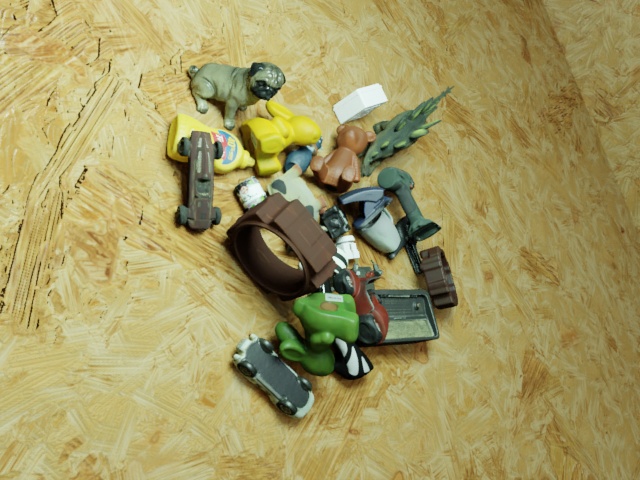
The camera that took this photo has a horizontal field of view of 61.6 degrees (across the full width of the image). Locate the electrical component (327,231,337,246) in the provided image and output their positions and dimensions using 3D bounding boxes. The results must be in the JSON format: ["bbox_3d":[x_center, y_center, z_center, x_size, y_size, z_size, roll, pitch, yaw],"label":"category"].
[{"bbox_3d":[-0.003,-0.004,1.279,0.094,0.021,0.063,10,65,-29],"label":"electrical component"}]

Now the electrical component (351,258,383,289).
[{"bbox_3d":[0.107,0.088,1.317,0.102,0.045,0.078,9,64,-37],"label":"electrical component"}]

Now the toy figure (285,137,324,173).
[{"bbox_3d":[-0.038,-0.216,1.320,0.058,0.064,0.154,19,45,11],"label":"toy figure"}]

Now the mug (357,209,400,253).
[{"bbox_3d":[0.161,-0.025,1.394,0.107,0.081,0.109,49,44,-23],"label":"mug"}]

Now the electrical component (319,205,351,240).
[{"bbox_3d":[0.039,-0.047,1.312,0.074,0.048,0.119,61,7,-5],"label":"electrical component"}]

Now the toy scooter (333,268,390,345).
[{"bbox_3d":[0.105,0.134,1.194,0.135,0.075,0.183,-33,96,-55],"label":"toy scooter"}]

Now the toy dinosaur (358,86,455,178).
[{"bbox_3d":[0.237,-0.307,1.494,0.105,0.199,0.471,52,49,-14],"label":"toy dinosaur"}]

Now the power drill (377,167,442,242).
[{"bbox_3d":[0.245,-0.103,1.442,0.232,0.086,0.207,16,50,-60],"label":"power drill"}]

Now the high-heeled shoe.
[{"bbox_3d":[0.054,0.185,1.185,0.145,0.086,0.248,2,91,-18],"label":"high-heeled shoe"}]

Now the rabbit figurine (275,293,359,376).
[{"bbox_3d":[-0.006,0.202,1.071,0.159,0.170,0.121,4,22,-14],"label":"rabbit figurine"}]

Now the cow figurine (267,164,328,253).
[{"bbox_3d":[-0.050,-0.058,1.213,0.127,0.085,0.195,-32,81,-12],"label":"cow figurine"}]

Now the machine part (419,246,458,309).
[{"bbox_3d":[0.320,0.103,1.440,0.179,0.056,0.179,53,27,-43],"label":"machine part"}]

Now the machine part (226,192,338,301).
[{"bbox_3d":[-0.080,0.020,1.085,0.201,0.201,0.087,51,52,-11],"label":"machine part"}]

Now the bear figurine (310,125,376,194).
[{"bbox_3d":[0.064,-0.217,1.338,0.120,0.132,0.196,22,76,10],"label":"bear figurine"}]

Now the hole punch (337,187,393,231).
[{"bbox_3d":[0.107,-0.096,1.332,0.116,0.142,0.092,-40,96,1],"label":"hole punch"}]

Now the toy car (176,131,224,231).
[{"bbox_3d":[-0.239,-0.118,1.079,0.089,0.053,0.202,3,92,-32],"label":"toy car"}]

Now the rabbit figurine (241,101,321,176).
[{"bbox_3d":[-0.086,-0.241,1.244,0.173,0.121,0.162,-17,50,-16],"label":"rabbit figurine"}]

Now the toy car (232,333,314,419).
[{"bbox_3d":[-0.091,0.272,1.068,0.201,0.056,0.073,47,55,-12],"label":"toy car"}]

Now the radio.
[{"bbox_3d":[0.183,0.189,1.317,0.229,0.073,0.131,5,68,-38],"label":"radio"}]

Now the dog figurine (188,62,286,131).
[{"bbox_3d":[-0.184,-0.353,1.168,0.172,0.190,0.121,28,55,-26],"label":"dog figurine"}]
